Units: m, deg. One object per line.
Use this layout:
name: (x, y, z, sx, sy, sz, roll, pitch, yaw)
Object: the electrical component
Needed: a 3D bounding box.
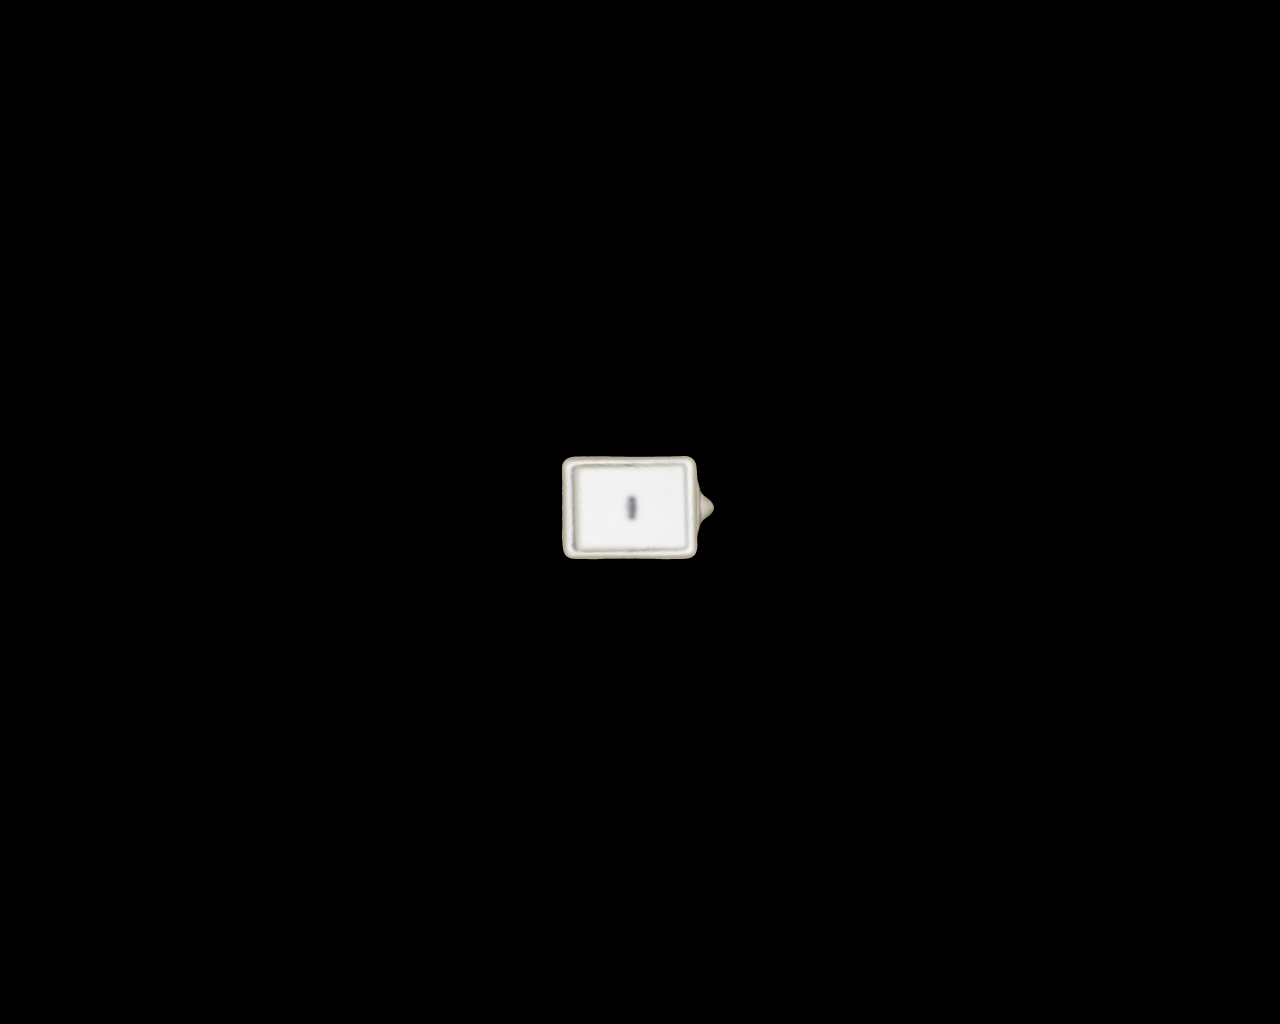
electrical component: (0.001, -0.003, 0.650, 0.096, 0.061, 0.061, 0, 0, 0)
